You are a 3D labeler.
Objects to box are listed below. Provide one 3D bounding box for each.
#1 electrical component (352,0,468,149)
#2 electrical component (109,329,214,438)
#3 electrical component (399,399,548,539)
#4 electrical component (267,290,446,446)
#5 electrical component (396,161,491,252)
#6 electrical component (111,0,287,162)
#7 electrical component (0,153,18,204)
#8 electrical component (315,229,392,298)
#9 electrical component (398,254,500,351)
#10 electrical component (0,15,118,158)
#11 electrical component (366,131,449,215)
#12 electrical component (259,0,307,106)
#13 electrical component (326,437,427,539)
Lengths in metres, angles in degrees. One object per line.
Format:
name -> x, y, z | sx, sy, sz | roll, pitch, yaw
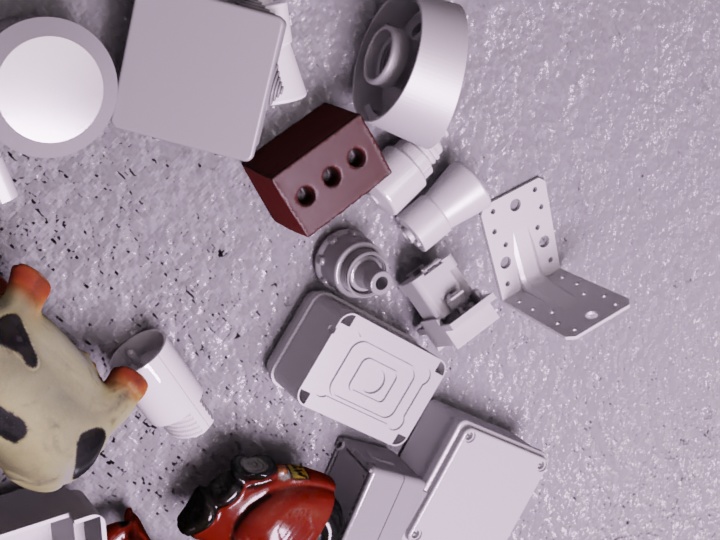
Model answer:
electrical component -> 0.039, -0.136, 0.726 | 0.064, 0.099, 0.099 | 14, 101, -27
electrical component -> -0.131, 0.084, 0.736 | 0.043, 0.043, 0.081 | -38, 123, -14
electrical component -> 0.084, 0.177, 0.892 | 0.109, 0.056, 0.108 | 26, 93, -35
electrical component -> -0.003, 0.072, 0.800 | 0.113, 0.057, 0.078 | 30, 91, -35
electrical component -> 0.060, -0.045, 0.805 | 0.065, 0.044, 0.044 | -39, 123, -7
electrical component -> -0.096, -0.122, 0.656 | 0.100, 0.048, 0.099 | 15, 104, -2
electrical component -> -0.231, -0.067, 0.592 | 0.050, 0.089, 0.055 | -27, 119, -20
electrical component -> 0.000, 0.000, 0.772 | 0.048, 0.062, 0.048 | -11, 113, -27
electrical component -> 0.064, 0.024, 0.814 | 0.042, 0.081, 0.063 | -37, 94, -16
electrical component -> -0.187, -0.109, 0.626 | 0.080, 0.051, 0.080 | -11, 113, -27
electrical component -> 0.033, -0.075, 0.778 | 0.078, 0.040, 0.040 | -45, 124, -10
electrical component -> -0.061, -0.142, 0.697 | 0.044, 0.044, 0.065 | -16, 111, -25
electrical component -> 0.003, 0.190, 0.842 | 0.061, 0.062, 0.096 | 20, 97, -29
